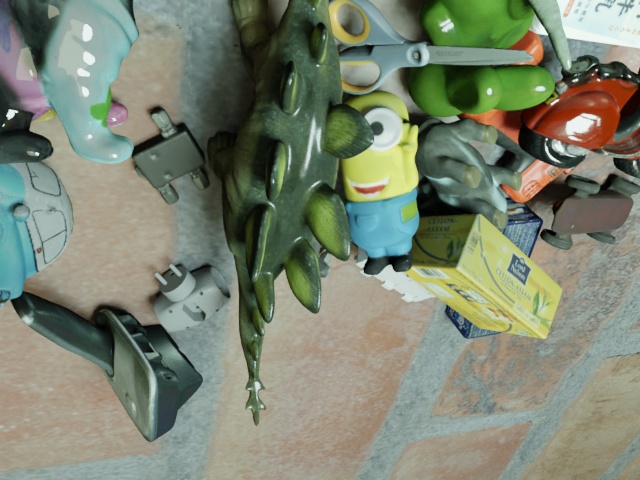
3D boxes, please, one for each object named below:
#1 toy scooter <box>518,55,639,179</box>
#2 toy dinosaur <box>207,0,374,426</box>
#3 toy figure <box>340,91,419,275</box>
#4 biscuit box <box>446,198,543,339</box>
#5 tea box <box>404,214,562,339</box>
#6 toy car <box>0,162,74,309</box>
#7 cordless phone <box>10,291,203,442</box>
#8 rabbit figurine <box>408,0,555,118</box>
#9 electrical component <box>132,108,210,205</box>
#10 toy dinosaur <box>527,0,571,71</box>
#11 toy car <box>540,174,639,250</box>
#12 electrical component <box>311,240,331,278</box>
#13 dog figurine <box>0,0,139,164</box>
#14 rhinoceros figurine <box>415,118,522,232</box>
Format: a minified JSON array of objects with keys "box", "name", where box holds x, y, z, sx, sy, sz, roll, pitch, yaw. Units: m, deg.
[{"box":[0.290,-0.133,0.522,0.184,0.075,0.135,5,125,-18],"name":"toy scooter"},{"box":[-0.040,-0.042,0.474,0.105,0.199,0.470,-1,124,-15],"name":"toy dinosaur"},{"box":[0.058,-0.058,0.545,0.082,0.089,0.180,-12,111,-1],"name":"toy figure"},{"box":[0.229,0.043,0.725,0.063,0.059,0.202,-7,127,-17],"name":"biscuit box"},{"box":[0.180,0.042,0.604,0.169,0.098,0.068,35,72,-31],"name":"tea box"},{"box":[-0.272,-0.019,0.471,0.103,0.109,0.161,-18,141,-28],"name":"toy car"},{"box":[-0.221,0.118,0.550,0.089,0.147,0.184,-46,143,-7],"name":"cordless phone"},{"box":[0.142,-0.178,0.484,0.121,0.159,0.170,-13,145,-23],"name":"rabbit figurine"},{"box":[-0.148,-0.079,0.519,0.063,0.021,0.093,-25,131,0],"name":"electrical component"},{"box":[0.071,-0.303,0.319,0.131,0.192,0.404,-27,129,-15],"name":"toy dinosaur"},{"box":[0.342,-0.038,0.683,0.202,0.053,0.089,-5,122,-40],"name":"toy car"},{"box":[-0.002,0.000,0.607,0.045,0.078,0.102,14,116,0],"name":"electrical component"},{"box":[-0.201,-0.172,0.379,0.191,0.109,0.219,-2,122,-16],"name":"dog figurine"},{"box":[0.155,-0.053,0.591,0.190,0.112,0.073,47,60,-47],"name":"rhinoceros figurine"}]
